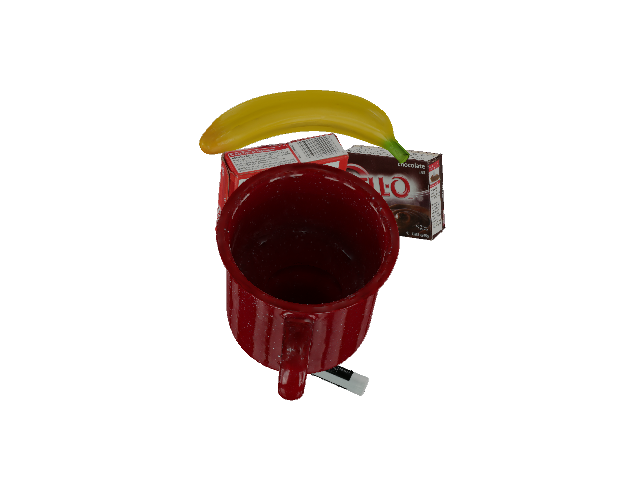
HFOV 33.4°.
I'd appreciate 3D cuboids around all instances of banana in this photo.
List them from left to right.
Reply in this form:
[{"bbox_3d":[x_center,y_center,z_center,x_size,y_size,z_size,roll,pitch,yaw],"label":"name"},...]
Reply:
[{"bbox_3d":[-0.015,-0.106,0.960,0.197,0.069,0.037,0,-42,-19],"label":"banana"}]

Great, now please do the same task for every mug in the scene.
[{"bbox_3d":[-0.010,0.029,0.564,0.093,0.117,0.081,4,-35,-3],"label":"mug"}]

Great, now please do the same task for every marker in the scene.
[{"bbox_3d":[-0.013,0.117,1.022,0.121,0.020,0.020,22,4,11],"label":"marker"}]

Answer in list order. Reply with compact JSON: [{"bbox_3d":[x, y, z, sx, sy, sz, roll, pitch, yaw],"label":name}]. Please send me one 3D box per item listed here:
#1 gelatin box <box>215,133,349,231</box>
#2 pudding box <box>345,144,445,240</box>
[{"bbox_3d":[-0.029,-0.035,0.764,0.089,0.073,0.030,-12,48,-21],"label":"gelatin box"},{"bbox_3d":[0.079,-0.054,1.163,0.114,0.090,0.039,8,25,31],"label":"pudding box"}]
